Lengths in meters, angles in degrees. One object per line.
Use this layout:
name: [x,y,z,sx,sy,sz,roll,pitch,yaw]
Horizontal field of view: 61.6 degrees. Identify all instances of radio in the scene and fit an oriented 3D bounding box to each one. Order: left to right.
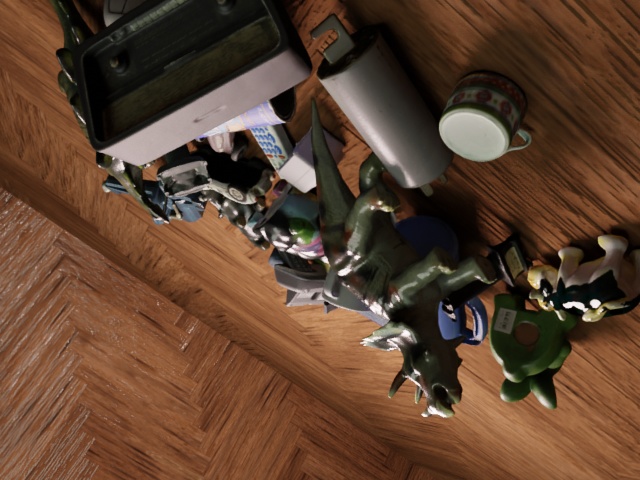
radio: [-0.136,-0.183,0.551,0.131,0.230,0.073,70,-167,13]

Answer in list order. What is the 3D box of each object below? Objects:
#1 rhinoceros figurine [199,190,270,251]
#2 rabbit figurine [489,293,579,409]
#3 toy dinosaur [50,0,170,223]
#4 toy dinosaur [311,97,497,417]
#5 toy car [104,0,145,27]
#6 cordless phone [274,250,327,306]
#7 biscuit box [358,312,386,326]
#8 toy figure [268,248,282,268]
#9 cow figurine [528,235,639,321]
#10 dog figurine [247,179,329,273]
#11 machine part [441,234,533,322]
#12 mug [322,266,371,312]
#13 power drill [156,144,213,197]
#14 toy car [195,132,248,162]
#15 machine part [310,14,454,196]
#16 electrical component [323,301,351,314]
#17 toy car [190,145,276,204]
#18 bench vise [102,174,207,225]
rhinoceros figurine: [-0.155,-0.058,1.062,0.190,0.073,0.112,45,165,-34]
rabbit figurine: [0.341,0.177,0.832,0.121,0.159,0.170,-1,157,37]
toy dinosaur: [-0.336,-0.225,0.815,0.199,0.105,0.470,34,148,62]
toy dinosaur: [0.073,0.023,0.691,0.192,0.131,0.405,-48,68,32]
toy car: [-0.196,-0.264,0.638,0.162,0.103,0.109,21,157,28]
cordless phone: [-0.031,0.029,1.033,0.146,0.184,0.088,2,143,-43]
biscuit box: [0.082,0.110,1.108,0.203,0.059,0.062,29,159,5]
toy figure: [-0.037,0.065,1.171,0.154,0.064,0.057,26,120,2]
cow figurine: [0.317,0.061,0.658,0.068,0.098,0.167,28,158,-9]
dog figurine: [-0.002,-0.003,0.911,0.219,0.108,0.192,35,178,-19]
machine part: [0.223,0.054,0.730,0.084,0.139,0.039,48,-176,-41]
mug: [0.046,0.047,0.822,0.081,0.107,0.109,19,-174,40]
power drill: [-0.231,-0.178,0.784,0.207,0.086,0.232,62,168,15]
toy car: [-0.158,-0.184,0.820,0.089,0.053,0.202,27,156,3]
machine part: [0.075,-0.138,0.584,0.079,0.079,0.243,3,143,49]
electrical component: [0.051,0.082,0.920,0.048,0.119,0.074,53,160,38]
toy car: [-0.168,-0.114,0.946,0.202,0.073,0.056,19,151,29]
bench vise: [-0.343,-0.100,1.116,0.241,0.128,0.223,11,175,3]
